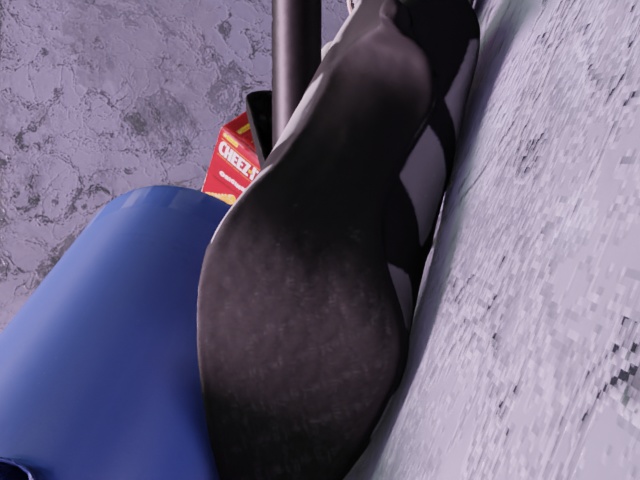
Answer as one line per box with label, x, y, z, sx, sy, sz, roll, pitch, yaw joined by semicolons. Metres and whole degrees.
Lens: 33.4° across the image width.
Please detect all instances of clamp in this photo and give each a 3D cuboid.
clamp;-0.013;-0.033;0.576;0.165;0.036;0.210;107;157;-64

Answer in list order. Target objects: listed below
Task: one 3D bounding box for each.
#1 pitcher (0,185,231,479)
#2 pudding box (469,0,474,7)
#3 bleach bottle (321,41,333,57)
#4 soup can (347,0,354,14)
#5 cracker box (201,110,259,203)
pitcher;-0.095;0.090;0.466;0.149;0.145;0.242;-27;24;29
pudding box;0.076;-0.181;0.577;0.090;0.039;0.113;88;-160;-59
bleach bottle;-0.007;-0.034;0.885;0.102;0.068;0.251;-73;3;-49
soup can;0.052;-0.167;0.731;0.102;0.068;0.068;-89;20;-78
cracker box;-0.045;-0.060;1.072;0.164;0.072;0.214;-40;-14;-37
